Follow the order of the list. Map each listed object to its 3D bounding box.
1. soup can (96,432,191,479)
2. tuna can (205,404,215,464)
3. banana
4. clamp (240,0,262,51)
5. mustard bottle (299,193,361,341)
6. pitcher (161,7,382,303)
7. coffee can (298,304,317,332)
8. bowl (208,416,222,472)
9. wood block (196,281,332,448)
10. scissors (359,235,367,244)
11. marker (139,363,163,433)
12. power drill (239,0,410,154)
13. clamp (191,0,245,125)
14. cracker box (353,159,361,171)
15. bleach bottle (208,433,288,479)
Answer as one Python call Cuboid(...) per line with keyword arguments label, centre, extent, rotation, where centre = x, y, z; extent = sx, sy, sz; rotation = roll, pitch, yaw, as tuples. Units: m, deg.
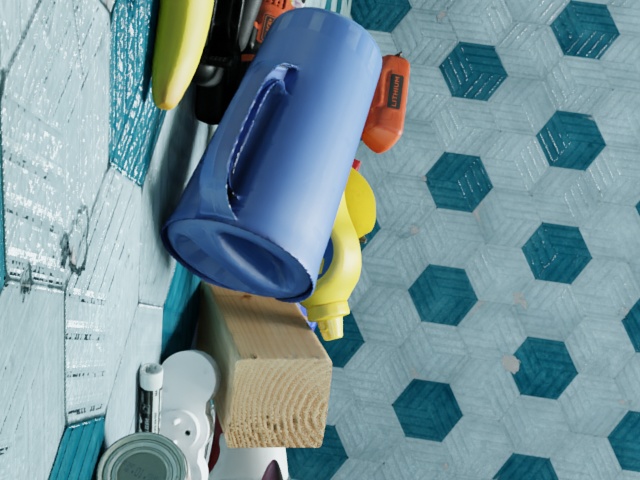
Cuboid(label="soup can", centre=(-0.128, 0.196, 0.796), extent=(0.102, 0.068, 0.068), rotation=(93, 6, -51))
Cuboid(label="tuna can", centre=(-0.131, 0.206, 1.083), extent=(0.086, 0.034, 0.086), rotation=(9, 89, -87))
Cuboid(label="banana", centre=(-0.095, -0.190, 0.730), extent=(0.069, 0.037, 0.198), rotation=(-44, 145, -55))
Cuboid(label="clamp", centre=(-0.044, -0.296, 0.990), extent=(0.210, 0.036, 0.164), rotation=(123, -21, -52))
Cuboid(label="mustard bottle", centre=(-0.007, 0.001, 1.023), extent=(0.058, 0.096, 0.191), rotation=(-5, 81, -48))
Cuboid(label="pitcher", centre=(-0.032, -0.082, 0.903), extent=(0.149, 0.145, 0.242), rotation=(-25, -141, 56))
Cuboid(label="coffee can", centre=(-0.057, 0.094, 1.205), extent=(0.102, 0.103, 0.140), rotation=(-69, -178, -76))
Cuboid(label="bowl", centre=(-0.120, 0.247, 1.188), extent=(0.162, 0.055, 0.162), rotation=(9, 89, -87))
Cuboid(label="wood block", centre=(-0.060, 0.114, 1.042), extent=(0.206, 0.090, 0.090), rotation=(-127, -139, -67))
Cuboid(label="scissors", centre=(-0.019, -0.036, 1.205), extent=(0.016, 0.202, 0.096), rotation=(42, 56, -43))
Cuboid(label="marker", centre=(-0.142, 0.157, 0.889), extent=(0.020, 0.020, 0.121), rotation=(-76, 173, -62))
Cuboid(label="power drill", centre=(-0.004, -0.155, 1.083), extent=(0.057, 0.187, 0.184), rotation=(-34, -139, 56))
Cuboid(label="clamp", centre=(-0.085, -0.160, 0.914), extent=(0.171, 0.039, 0.120), rotation=(107, 4, -75))
Cuboid(label="cracker box", centre=(-0.033, 0.001, 1.412), extent=(0.164, 0.072, 0.214), rotation=(-62, 177, -46))
Cuboid(label="bleach bottle", centre=(-0.096, 0.284, 1.051), extent=(0.068, 0.103, 0.251), rotation=(20, 84, -69))
